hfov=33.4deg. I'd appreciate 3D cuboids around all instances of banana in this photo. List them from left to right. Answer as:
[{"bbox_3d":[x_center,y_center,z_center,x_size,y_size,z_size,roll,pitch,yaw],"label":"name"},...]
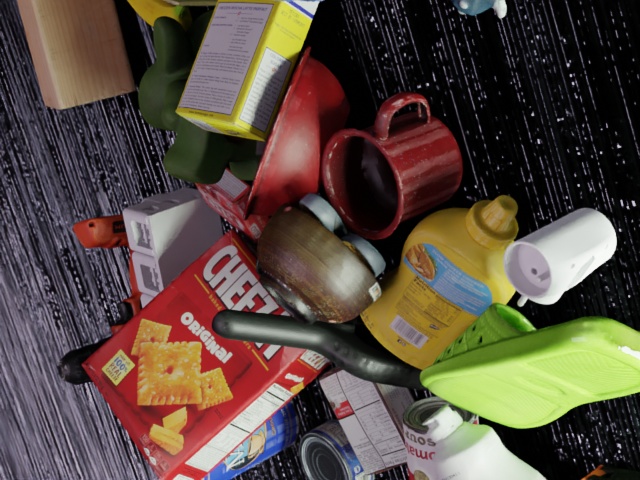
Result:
[{"bbox_3d":[-0.178,-0.264,1.100,0.198,0.037,0.070,47,141,35],"label":"banana"}]

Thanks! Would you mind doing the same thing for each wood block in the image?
[{"bbox_3d":[-0.279,-0.256,1.176,0.090,0.090,0.206,21,126,63],"label":"wood block"}]

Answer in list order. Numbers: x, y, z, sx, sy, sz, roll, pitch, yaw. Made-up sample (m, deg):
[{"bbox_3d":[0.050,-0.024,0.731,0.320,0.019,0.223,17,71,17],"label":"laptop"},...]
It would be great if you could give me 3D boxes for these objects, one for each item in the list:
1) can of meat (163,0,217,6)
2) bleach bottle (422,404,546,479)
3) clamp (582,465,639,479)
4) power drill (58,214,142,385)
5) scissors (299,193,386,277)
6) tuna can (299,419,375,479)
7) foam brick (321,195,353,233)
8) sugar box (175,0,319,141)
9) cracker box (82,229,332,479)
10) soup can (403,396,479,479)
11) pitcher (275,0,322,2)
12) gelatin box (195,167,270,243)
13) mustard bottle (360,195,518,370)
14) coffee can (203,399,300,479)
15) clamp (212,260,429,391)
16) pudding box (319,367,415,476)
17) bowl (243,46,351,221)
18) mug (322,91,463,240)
[{"bbox_3d":[-0.114,-0.265,0.975,0.102,0.057,0.084,13,79,47],"label":"can of meat"},{"bbox_3d":[0.177,0.239,0.868,0.251,0.068,0.103,51,143,7],"label":"bleach bottle"},{"bbox_3d":[0.270,0.240,0.806,0.172,0.039,0.120,32,126,44],"label":"clamp"},{"bbox_3d":[-0.230,0.065,1.239,0.057,0.184,0.187,-11,90,53],"label":"power drill"},{"bbox_3d":[0.034,0.025,0.926,0.096,0.016,0.201,38,169,33],"label":"scissors"},{"bbox_3d":[0.017,0.235,1.127,0.086,0.033,0.086,28,129,41],"label":"tuna can"},{"bbox_3d":[-0.007,0.001,0.994,0.051,0.078,0.053,43,137,27],"label":"foam brick"},{"bbox_3d":[-0.055,-0.177,0.912,0.093,0.048,0.176,17,82,47],"label":"sugar box"},{"bbox_3d":[-0.113,0.120,1.080,0.164,0.214,0.072,49,-177,29],"label":"cracker box"},{"bbox_3d":[0.112,0.200,0.960,0.069,0.068,0.102,14,118,48],"label":"soup can"},{"bbox_3d":[-0.029,-0.320,0.824,0.243,0.149,0.145,58,158,18],"label":"pitcher"},{"bbox_3d":[-0.094,-0.045,1.096,0.089,0.030,0.073,38,165,35],"label":"gelatin box"},{"bbox_3d":[0.109,0.029,0.875,0.096,0.058,0.192,38,138,7],"label":"mustard bottle"},{"bbox_3d":[-0.108,0.212,1.182,0.103,0.140,0.103,28,129,41],"label":"coffee can"},{"bbox_3d":[0.008,0.085,0.963,0.210,0.164,0.036,26,113,9],"label":"clamp"},{"bbox_3d":[0.055,0.167,1.039,0.090,0.039,0.113,-35,82,54],"label":"pudding box"},{"bbox_3d":[-0.014,-0.084,0.931,0.055,0.162,0.162,21,135,-2],"label":"bowl"},{"bbox_3d":[0.062,-0.067,0.867,0.093,0.081,0.117,33,133,37],"label":"mug"}]
